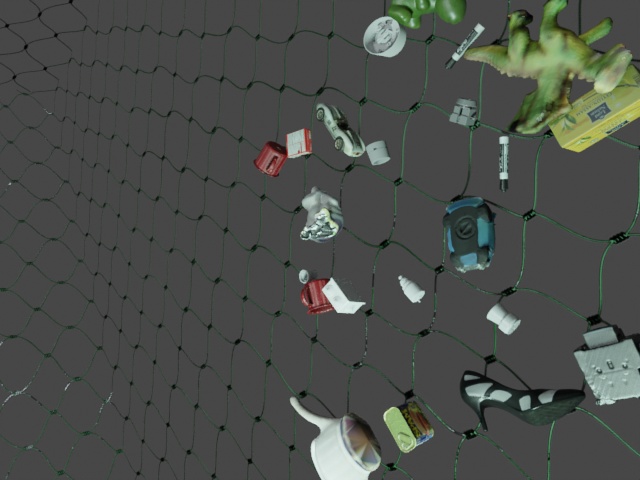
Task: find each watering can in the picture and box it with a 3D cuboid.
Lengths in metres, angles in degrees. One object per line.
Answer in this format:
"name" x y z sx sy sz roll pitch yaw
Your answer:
"watering can" 0.039 0.550 1.417 0.104 0.353 0.220 1 -41 -46

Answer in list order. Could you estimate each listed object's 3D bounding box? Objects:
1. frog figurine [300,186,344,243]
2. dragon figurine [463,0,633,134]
"frog figurine" 0.005 -0.075 1.486 0.122 0.134 0.163 14 32 -11
"dragon figurine" 0.415 -0.323 1.009 0.121 0.245 0.410 24 -11 -27
